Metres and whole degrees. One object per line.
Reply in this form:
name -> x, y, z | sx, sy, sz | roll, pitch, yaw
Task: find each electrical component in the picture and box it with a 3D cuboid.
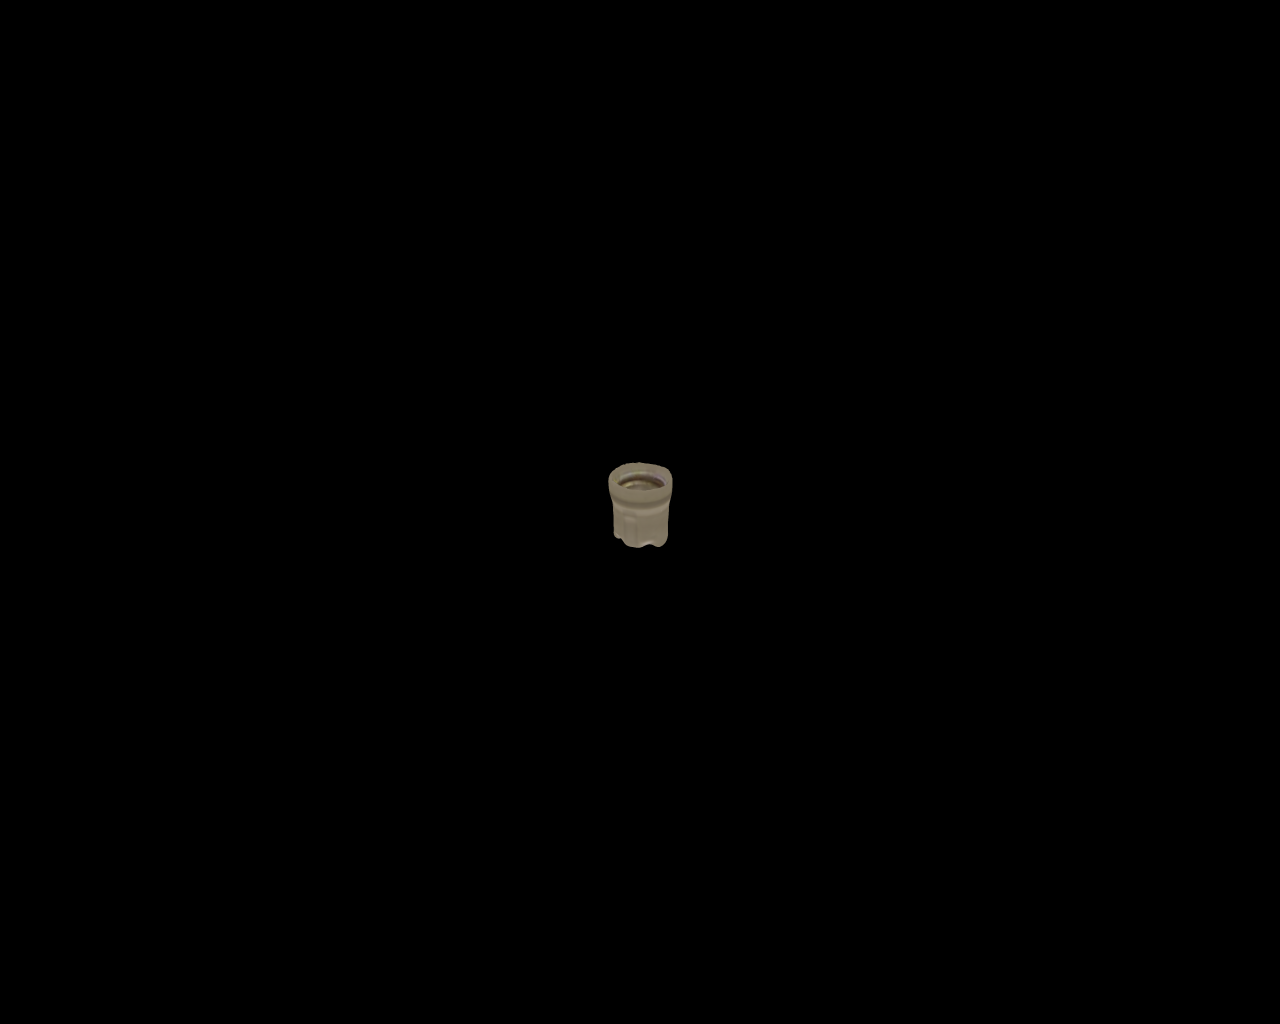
electrical component -> 0.001, -0.003, 0.650 | 0.040, 0.046, 0.040 | 0, 30, 0
